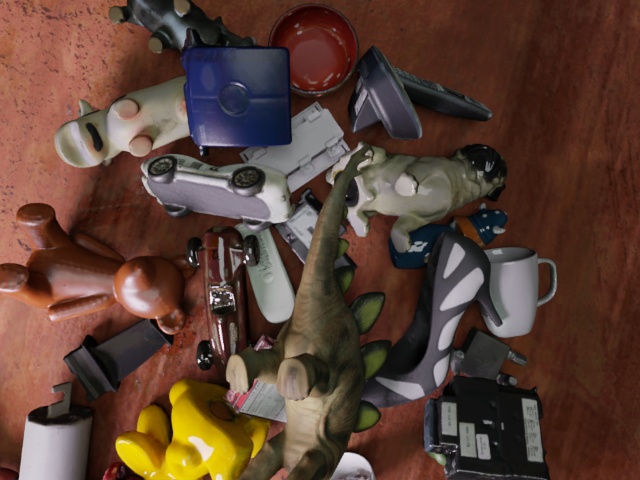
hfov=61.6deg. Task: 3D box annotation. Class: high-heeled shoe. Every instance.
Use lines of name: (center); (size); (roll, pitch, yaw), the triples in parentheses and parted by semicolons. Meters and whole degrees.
high-heeled shoe: (0.110, 0.104, 0.663); (0.249, 0.086, 0.145); (-36, 103, 9)

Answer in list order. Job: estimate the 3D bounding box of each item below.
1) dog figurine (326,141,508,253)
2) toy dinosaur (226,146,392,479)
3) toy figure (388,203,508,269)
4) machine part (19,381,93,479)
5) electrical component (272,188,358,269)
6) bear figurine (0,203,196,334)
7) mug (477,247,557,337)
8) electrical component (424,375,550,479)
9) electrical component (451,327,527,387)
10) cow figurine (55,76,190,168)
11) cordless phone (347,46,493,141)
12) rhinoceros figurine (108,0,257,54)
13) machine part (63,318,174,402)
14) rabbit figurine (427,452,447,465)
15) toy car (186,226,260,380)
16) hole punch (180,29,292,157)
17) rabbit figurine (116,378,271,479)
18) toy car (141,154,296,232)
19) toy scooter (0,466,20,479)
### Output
dog figurine: (0.125, -0.082, 0.692); (0.190, 0.121, 0.173); (-25, 51, -35)
toy dinosaur: (-0.002, 0.133, 0.598); (0.105, 0.198, 0.470); (16, 108, 32)
toy figure: (0.167, -0.003, 0.697); (0.155, 0.057, 0.064); (-15, 69, 0)
machine part: (-0.331, 0.297, 0.666); (0.079, 0.079, 0.243); (6, 89, -3)
electrical component: (-0.001, -0.002, 0.694); (0.075, 0.048, 0.119); (-45, 93, -2)
bear figurine: (-0.257, 0.042, 0.643); (0.196, 0.131, 0.120); (7, 61, 3)
mug: (0.252, 0.067, 0.699); (0.110, 0.081, 0.107); (-8, 101, -10)
electrical component: (0.193, 0.225, 0.637); (0.134, 0.058, 0.115); (8, 55, 3)
electrical component: (0.217, 0.163, 0.709); (0.102, 0.045, 0.078); (33, 90, -3)
cow figurine: (-0.223, -0.144, 0.653); (0.195, 0.127, 0.085); (-26, 113, -18)
cordless phone: (0.131, -0.163, 0.655); (0.184, 0.147, 0.088); (14, 117, -8)
rhinoceros figurine: (-0.163, -0.255, 0.658); (0.190, 0.112, 0.073); (34, 105, 9)
machine part: (-0.254, 0.143, 0.688); (0.139, 0.039, 0.084); (-30, 87, -1)
rabbit figurine: (0.215, 0.290, 0.694); (0.159, 0.121, 0.170); (17, 72, 4)
toy car: (-0.117, 0.083, 0.671); (0.089, 0.053, 0.202); (0, 98, 8)
hole punch: (-0.090, -0.160, 0.599); (0.116, 0.092, 0.142); (-10, 115, -23)
rabbit figurine: (-0.166, 0.267, 0.658); (0.162, 0.122, 0.173); (26, 104, 0)
toy car: (-0.127, -0.060, 0.649); (0.202, 0.073, 0.056); (10, 51, 21)
toy scooter: (-0.472, 0.296, 0.660); (0.184, 0.075, 0.135); (-18, 92, -6)
